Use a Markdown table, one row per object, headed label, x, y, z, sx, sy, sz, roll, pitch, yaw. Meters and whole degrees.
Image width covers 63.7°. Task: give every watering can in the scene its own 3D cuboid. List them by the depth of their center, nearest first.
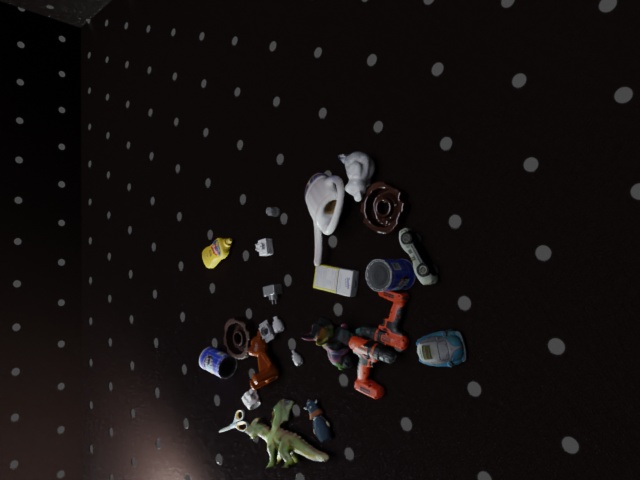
| label | x | y | z | sx | sy | sz | roll | pitch | yaw |
| --- | --- | --- | --- | --- | --- | --- | --- | --- | --- |
| watering can | 0.006 | -0.094 | 1.869 | 0.104 | 0.340 | 0.229 | 4 | 35 | -25 |

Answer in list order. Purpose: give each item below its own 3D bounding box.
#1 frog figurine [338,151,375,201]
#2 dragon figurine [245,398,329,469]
| label | x | y | z | sx | sy | sz | roll | pitch | yaw |
| --- | --- | --- | --- | --- | --- | --- | --- | --- | --- |
| frog figurine | 0.135 | -0.220 | 1.764 | 0.122 | 0.163 | 0.134 | -18 | -38 | 11 |
| dragon figurine | -0.130 | 0.728 | 1.956 | 0.406 | 0.247 | 0.121 | -22 | -26 | 32 |
